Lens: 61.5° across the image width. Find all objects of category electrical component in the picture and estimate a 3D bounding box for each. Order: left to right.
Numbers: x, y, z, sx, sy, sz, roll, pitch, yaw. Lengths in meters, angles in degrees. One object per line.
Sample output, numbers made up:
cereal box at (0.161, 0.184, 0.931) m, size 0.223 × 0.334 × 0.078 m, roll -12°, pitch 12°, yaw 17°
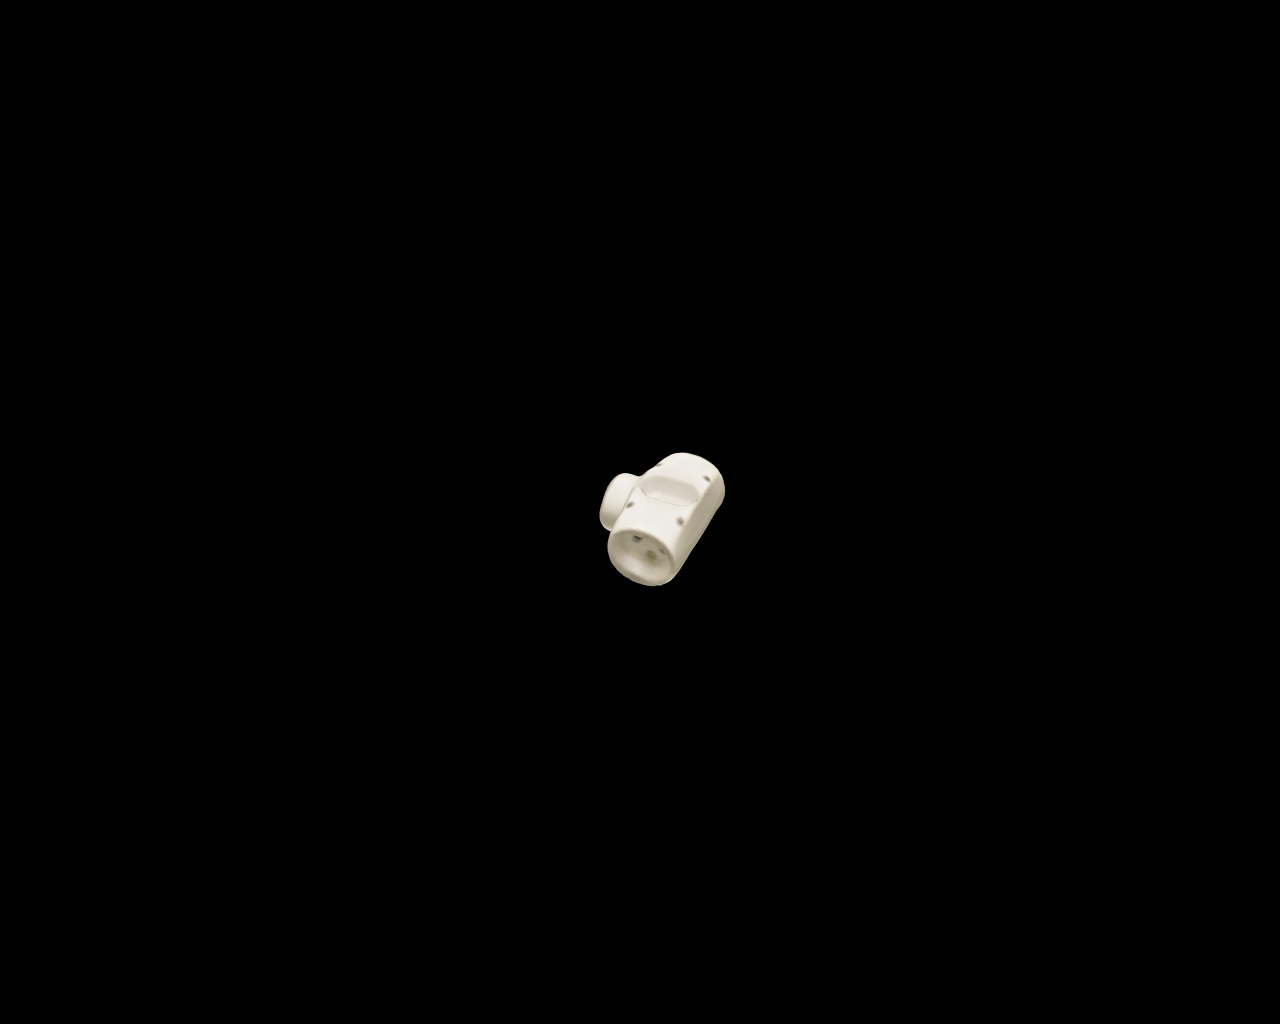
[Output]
electrical component at (0.001, -0.003, 0.650) m, size 0.079 × 0.043 × 0.077 m, roll 19°, pitch 46°, yaw 19°
